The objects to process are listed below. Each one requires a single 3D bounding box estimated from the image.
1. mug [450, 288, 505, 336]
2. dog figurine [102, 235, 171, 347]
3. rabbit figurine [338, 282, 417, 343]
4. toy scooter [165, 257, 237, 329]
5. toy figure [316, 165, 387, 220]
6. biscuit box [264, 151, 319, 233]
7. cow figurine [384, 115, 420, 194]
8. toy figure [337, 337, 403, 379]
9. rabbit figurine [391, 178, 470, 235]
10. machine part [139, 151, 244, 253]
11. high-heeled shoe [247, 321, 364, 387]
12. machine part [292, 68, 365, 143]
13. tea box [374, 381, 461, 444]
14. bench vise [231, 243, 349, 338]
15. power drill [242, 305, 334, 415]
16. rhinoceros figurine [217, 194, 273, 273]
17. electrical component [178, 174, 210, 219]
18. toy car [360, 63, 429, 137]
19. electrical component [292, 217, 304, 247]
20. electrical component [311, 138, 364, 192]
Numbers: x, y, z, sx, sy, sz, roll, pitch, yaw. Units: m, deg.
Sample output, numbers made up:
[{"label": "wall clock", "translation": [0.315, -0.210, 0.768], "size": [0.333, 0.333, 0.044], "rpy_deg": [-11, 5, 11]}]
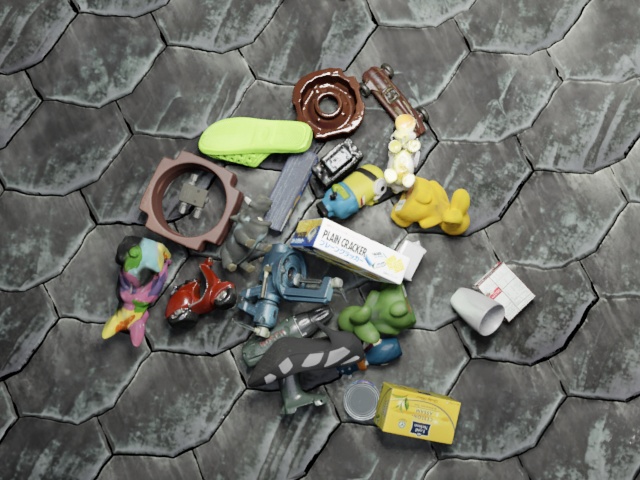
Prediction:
[{"label": "mug", "translation": [0.357, 0.158, 1.221], "size": [0.081, 0.109, 0.107], "rpy_deg": [-54, 44, 3]}, {"label": "dog figurine", "translation": [-0.409, 0.117, 1.184], "size": [0.108, 0.191, 0.219], "rpy_deg": [14, 70, -6]}, {"label": "rabbit figurine", "translation": [0.120, 0.177, 1.202], "size": [0.170, 0.159, 0.121], "rpy_deg": [-20, 96, 13]}, {"label": "toy scooter", "translation": [-0.278, 0.116, 1.227], "size": [0.184, 0.075, 0.135], "rpy_deg": [-25, 61, 13]}, {"label": "toy figure", "translation": [0.072, -0.108, 1.234], "size": [0.180, 0.082, 0.089], "rpy_deg": [-29, 84, -11]}, {"label": "biscuit box", "translation": [-0.072, -0.118, 1.257], "size": [0.063, 0.059, 0.202], "rpy_deg": [26, 86, 3]}, {"label": "cow figurine", "translation": [0.187, -0.192, 1.210], "size": [0.068, 0.098, 0.167], "rpy_deg": [9, 82, 6]}, {"label": "toy figure", "translation": [0.111, 0.268, 1.229], "size": [0.154, 0.057, 0.064], "rpy_deg": [-20, 80, 3]}, {"label": "rabbit figurine", "translation": [0.275, -0.072, 1.223], "size": [0.173, 0.162, 0.122], "rpy_deg": [31, 73, -15]}, {"label": "machine part", "translation": [-0.293, -0.086, 1.242], "size": [0.201, 0.087, 0.201], "rpy_deg": [24, 87, 2]}, {"label": "high-heeled shoe", "translation": [-0.028, 0.270, 1.163], "size": [0.249, 0.086, 0.145], "rpy_deg": [-40, 114, 15]}, {"label": "machine part", "translation": [0.020, -0.317, 1.275], "size": [0.179, 0.056, 0.179], "rpy_deg": [0, 84, 1]}, {"label": "tea box", "translation": [0.216, 0.384, 1.196], "size": [0.170, 0.068, 0.098], "rpy_deg": [14, 85, -13]}, {"label": "bench vise", "translation": [-0.064, 0.112, 1.183], "size": [0.241, 0.128, 0.223], "rpy_deg": [0, 56, 30]}, {"label": "power drill", "translation": [-0.048, 0.276, 1.216], "size": [0.232, 0.086, 0.207], "rpy_deg": [-19, 90, 0]}, {"label": "rhinoceros figurine", "translation": [-0.160, -0.013, 1.197], "size": [0.190, 0.073, 0.112], "rpy_deg": [-57, 48, 23]}, {"label": "electrical component", "translation": [-0.277, -0.097, 1.188], "size": [0.063, 0.021, 0.094], "rpy_deg": [18, 85, 1]}, {"label": "toy car", "translation": [0.176, -0.329, 1.279], "size": [0.089, 0.053, 0.202], "rpy_deg": [-37, 85, -6]}, {"label": "electrical component", "translation": [-0.003, -0.004, 1.255], "size": [0.119, 0.048, 0.074], "rpy_deg": [16, 86, 3]}, {"label": "electrical component", "translation": [0.039, -0.170, 1.224], "size": [0.115, 0.134, 0.058], "rpy_deg": [-42, 87, -1]}]
